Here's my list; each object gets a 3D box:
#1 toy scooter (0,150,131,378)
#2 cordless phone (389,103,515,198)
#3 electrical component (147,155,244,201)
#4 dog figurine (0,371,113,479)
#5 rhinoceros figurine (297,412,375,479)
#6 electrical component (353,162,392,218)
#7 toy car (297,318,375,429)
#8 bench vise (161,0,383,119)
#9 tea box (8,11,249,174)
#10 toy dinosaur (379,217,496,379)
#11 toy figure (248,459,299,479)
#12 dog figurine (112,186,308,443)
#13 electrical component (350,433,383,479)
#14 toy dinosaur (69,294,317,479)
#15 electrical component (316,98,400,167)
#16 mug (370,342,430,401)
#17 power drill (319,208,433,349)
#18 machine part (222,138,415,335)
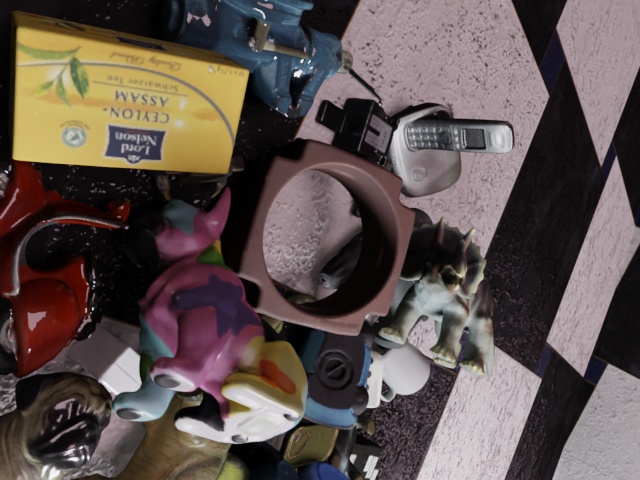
[{"bbox_3d":[-0.221,0.018,0.448,0.135,0.075,0.183,-10,106,-48],"label":"toy scooter"},{"bbox_3d":[0.197,-0.126,0.785,0.089,0.184,0.146,-48,135,-32],"label":"cordless phone"},{"bbox_3d":[-0.128,-0.081,0.542,0.102,0.045,0.078,-19,89,-46],"label":"electrical component"},{"bbox_3d":[-0.275,0.167,0.405,0.172,0.121,0.190,37,72,-32],"label":"dog figurine"},{"bbox_3d":[0.007,0.326,0.798,0.073,0.112,0.190,42,59,-31],"label":"rhinoceros figurine"},{"bbox_3d":[0.076,-0.075,0.791,0.063,0.021,0.094,17,90,-51],"label":"electrical component"},{"bbox_3d":[0.008,0.175,0.744,0.109,0.103,0.161,19,64,-13],"label":"toy car"},{"bbox_3d":[-0.030,-0.243,0.517,0.223,0.129,0.240,6,118,-31],"label":"bench vise"},{"bbox_3d":[-0.153,-0.113,0.433,0.169,0.068,0.098,-2,120,-33],"label":"tea box"},{"bbox_3d":[0.212,0.097,0.831,0.404,0.131,0.192,34,75,-54],"label":"toy dinosaur"},{"bbox_3d":[-0.097,0.323,0.660,0.154,0.058,0.064,-37,123,17],"label":"toy figure"},{"bbox_3d":[-0.097,0.057,0.501,0.191,0.108,0.219,23,45,-25],"label":"dog figurine"},{"bbox_3d":[0.045,0.382,0.895,0.134,0.058,0.115,39,75,-49],"label":"electrical component"},{"bbox_3d":[-0.142,0.206,0.590,0.471,0.105,0.198,-52,143,-28],"label":"toy dinosaur"},{"bbox_3d":[0.051,-0.151,0.716,0.119,0.048,0.074,23,85,-52],"label":"electrical component"},{"bbox_3d":[0.120,0.210,0.910,0.109,0.081,0.107,-51,126,-15],"label":"mug"},{"bbox_3d":[0.096,0.068,0.833,0.232,0.086,0.207,-40,124,-33],"label":"power drill"},{"bbox_3d":[-0.001,-0.002,0.629,0.201,0.087,0.201,18,85,-28],"label":"machine part"}]
